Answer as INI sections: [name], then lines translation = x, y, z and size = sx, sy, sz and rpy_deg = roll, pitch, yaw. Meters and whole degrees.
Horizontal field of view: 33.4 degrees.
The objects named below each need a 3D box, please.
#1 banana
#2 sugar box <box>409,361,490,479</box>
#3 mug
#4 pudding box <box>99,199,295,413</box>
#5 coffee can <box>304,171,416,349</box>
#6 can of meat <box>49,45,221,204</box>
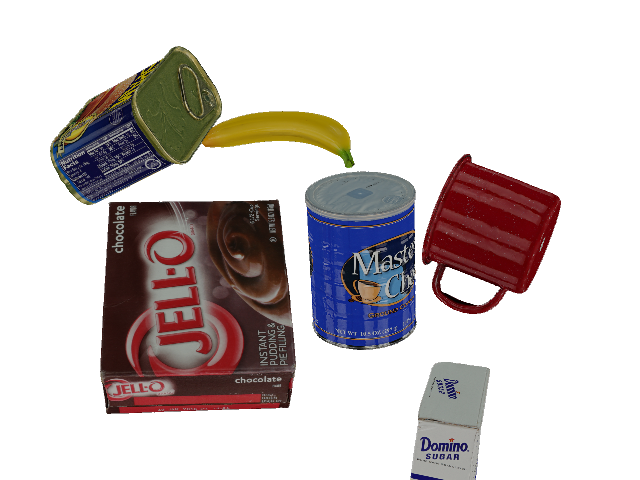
[banana]
translation = -0.045, -0.130, 1.290
size = 0.198, 0.037, 0.069
rpy_deg = 8, 39, 18
[sugar box]
translation = 0.080, 0.180, 0.723
size = 0.048, 0.176, 0.093
rpy_deg = 6, 18, 11
[mug]
translation = 0.129, 0.001, 0.823
size = 0.081, 0.117, 0.093
rpy_deg = 22, -9, 16
[pudding box]
translation = -0.062, 0.031, 0.533
size = 0.090, 0.113, 0.039
rpy_deg = -1, -44, -8
[coffee can]
translation = 0.040, 0.018, 1.015
size = 0.103, 0.140, 0.103
rpy_deg = -2, 25, 1
[can of meat]
translation = -0.126, -0.077, 0.724
size = 0.084, 0.057, 0.102
rpy_deg = -23, 24, 27
